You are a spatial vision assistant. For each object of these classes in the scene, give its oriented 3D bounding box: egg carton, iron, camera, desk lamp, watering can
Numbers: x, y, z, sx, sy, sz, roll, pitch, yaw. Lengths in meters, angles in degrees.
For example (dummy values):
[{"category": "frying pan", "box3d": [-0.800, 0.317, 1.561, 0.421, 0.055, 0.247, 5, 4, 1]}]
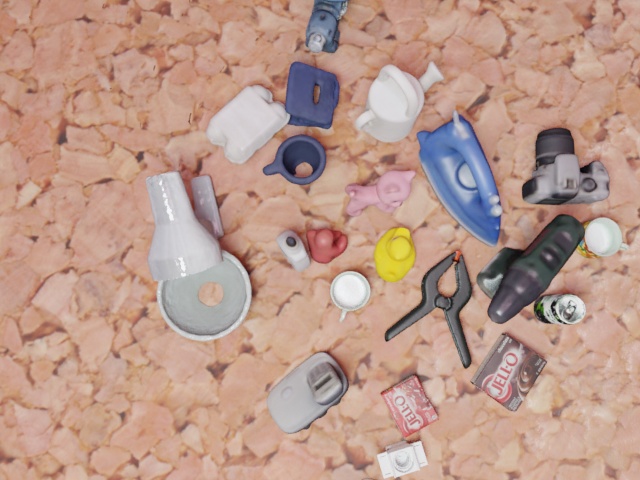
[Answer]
[{"category": "egg carton", "box3d": [-0.137, -0.220, 1.082, 0.150, 0.069, 0.107, -45, 85, -6]}, {"category": "iron", "box3d": [0.279, -0.112, 1.039, 0.118, 0.141, 0.258, -26, 84, -4]}, {"category": "camera", "box3d": [0.459, -0.138, 1.067, 0.143, 0.101, 0.137, 0, 82, -1]}, {"category": "desk lamp", "box3d": [-0.236, -0.027, 0.982, 0.118, 0.213, 0.203, -14, 83, -3]}, {"category": "watering can", "box3d": [0.140, -0.258, 1.029, 0.101, 0.194, 0.173, 34, 83, 4]}]

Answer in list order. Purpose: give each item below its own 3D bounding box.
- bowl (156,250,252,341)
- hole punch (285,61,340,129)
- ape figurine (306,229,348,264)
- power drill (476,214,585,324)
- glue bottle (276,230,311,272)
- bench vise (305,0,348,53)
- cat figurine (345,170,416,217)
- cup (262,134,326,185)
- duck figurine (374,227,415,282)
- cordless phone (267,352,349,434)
[{"category": "bowl", "box3d": [-0.203, 0.098, 1.037, 0.167, 0.074, 0.167, 0, 83, -1]}, {"category": "hole punch", "box3d": [-0.015, -0.273, 1.080, 0.101, 0.091, 0.109, 6, 82, 0]}, {"category": "ape figurine", "box3d": [0.010, 0.004, 1.044, 0.078, 0.092, 0.076, 31, 83, 3]}, {"category": "power drill", "box3d": [0.345, 0.057, 0.985, 0.075, 0.208, 0.230, 43, 84, 5]}, {"category": "glue bottle", "box3d": [-0.047, 0.013, 1.001, 0.037, 0.173, 0.078, -35, 84, -5]}, {"category": "bench vise", "box3d": [0.027, -0.454, 1.040, 0.121, 0.219, 0.207, -4, 83, -1]}, {"category": "cat figurine", "box3d": [0.111, -0.089, 1.045, 0.128, 0.117, 0.067, -8, 83, -2]}, {"category": "cup", "box3d": [-0.046, -0.134, 1.060, 0.118, 0.095, 0.092, -19, 83, -3]}, {"category": "duck figurine", "box3d": [0.141, 0.024, 1.047, 0.077, 0.086, 0.105, 15, 83, 1]}, {"category": "cordless phone", "box3d": [-0.020, 0.265, 0.963, 0.147, 0.185, 0.094, -42, 85, -6]}]
